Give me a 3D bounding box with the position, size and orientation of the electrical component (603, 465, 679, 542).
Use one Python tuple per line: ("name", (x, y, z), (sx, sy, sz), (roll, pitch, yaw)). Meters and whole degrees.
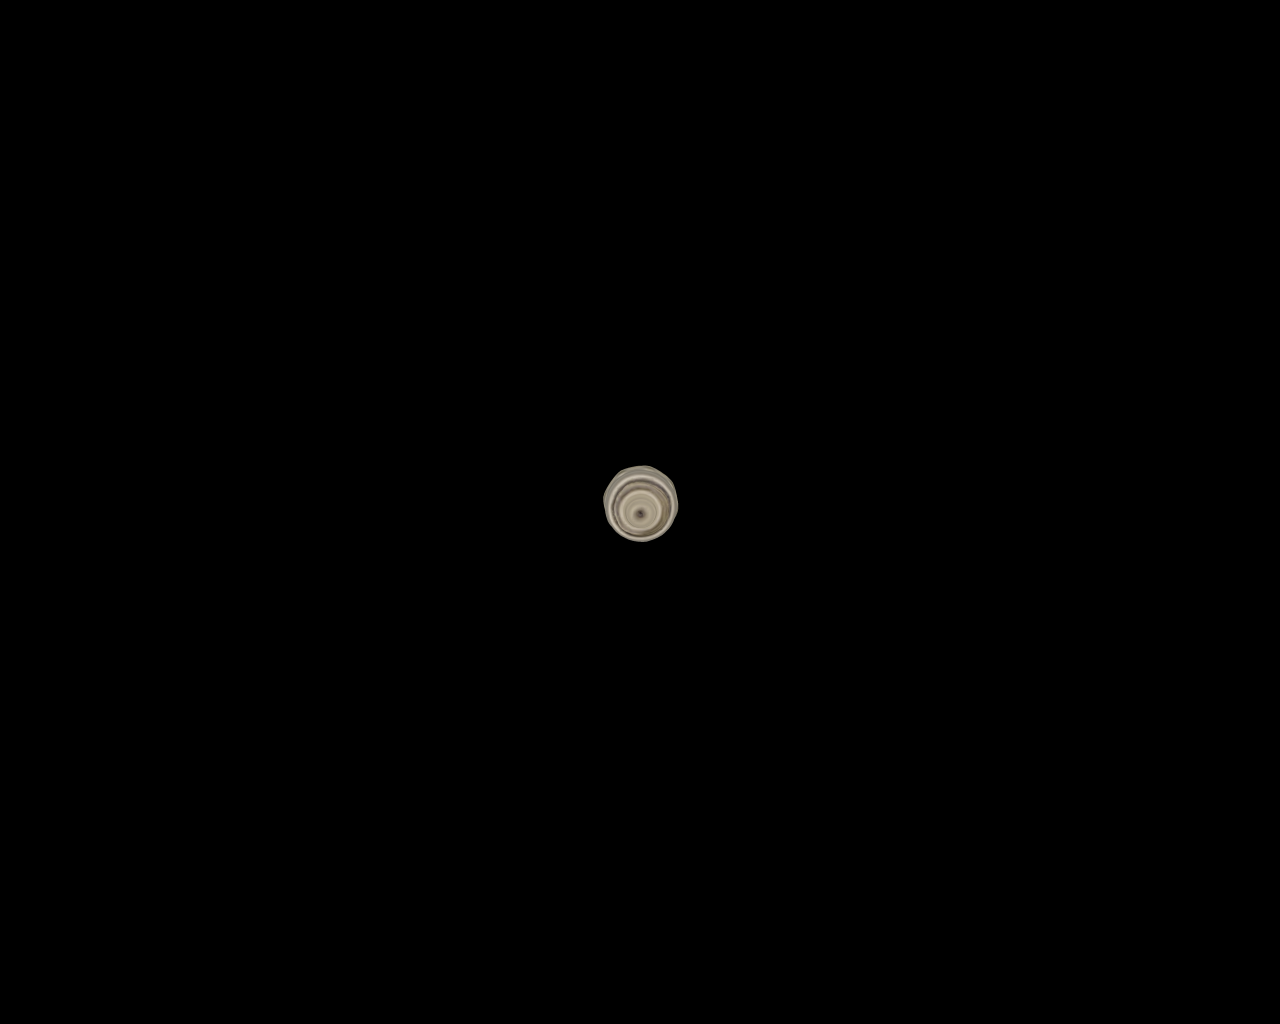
("electrical component", (0.001, -0.003, 0.650), (0.048, 0.048, 0.062), (0, 8, 0))
